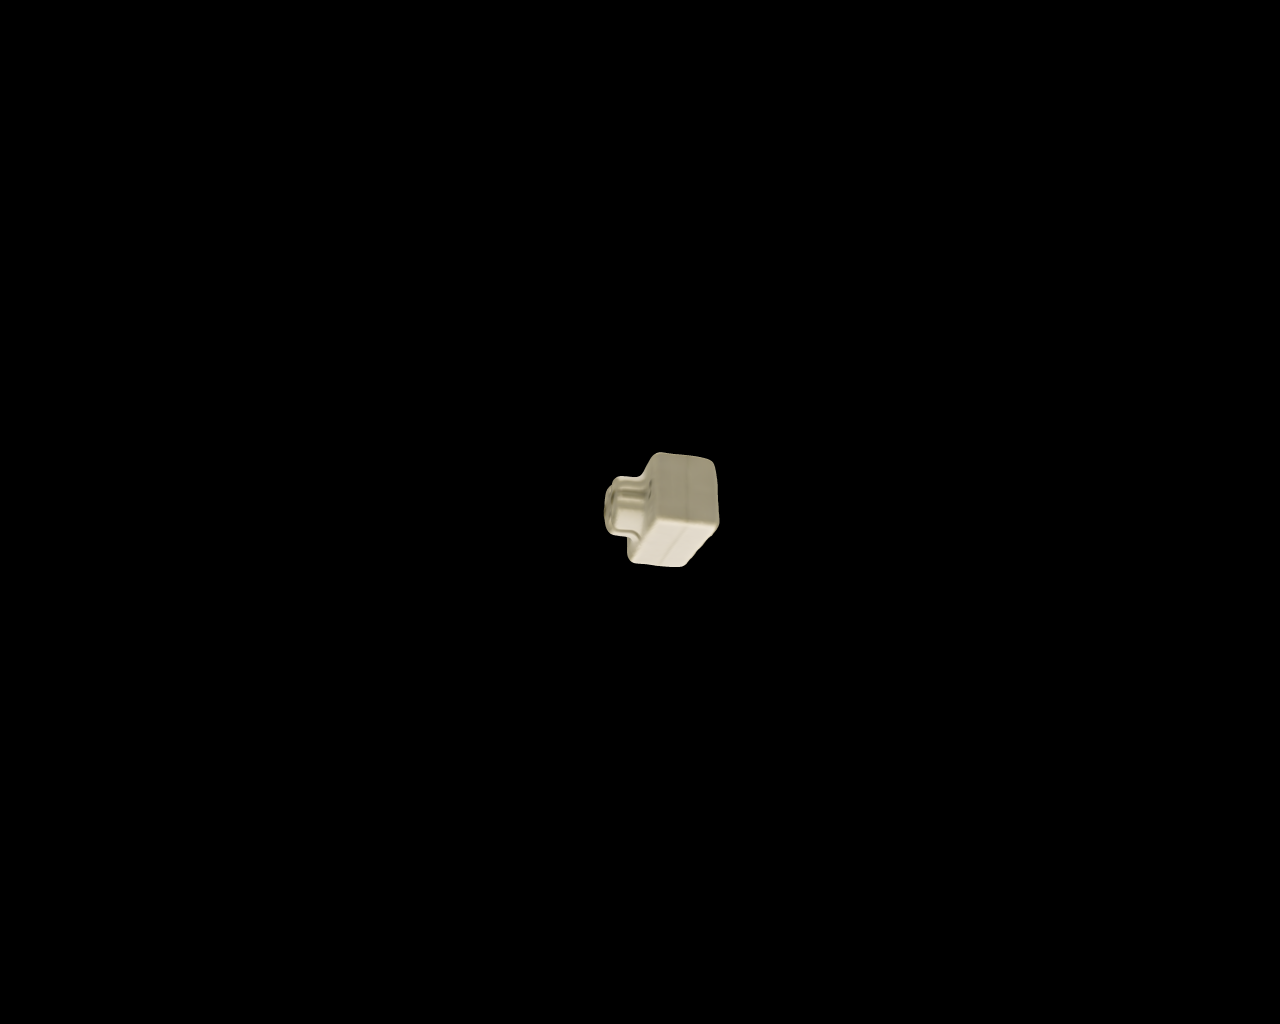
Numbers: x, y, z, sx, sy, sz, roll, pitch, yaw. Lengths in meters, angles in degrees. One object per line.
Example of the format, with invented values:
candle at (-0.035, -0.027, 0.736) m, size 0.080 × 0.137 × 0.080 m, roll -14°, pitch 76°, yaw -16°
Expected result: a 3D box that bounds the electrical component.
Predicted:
electrical component at (0.001, -0.003, 0.650) m, size 0.077 × 0.047 × 0.065 m, roll 7°, pitch -27°, yaw -14°
